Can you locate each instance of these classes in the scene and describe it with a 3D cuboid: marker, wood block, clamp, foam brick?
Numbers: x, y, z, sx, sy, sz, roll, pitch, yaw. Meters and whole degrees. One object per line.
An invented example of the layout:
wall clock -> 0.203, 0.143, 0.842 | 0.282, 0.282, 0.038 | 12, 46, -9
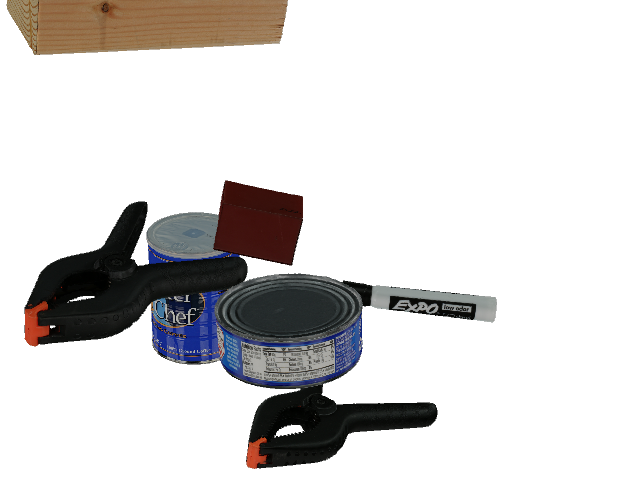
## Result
marker -> 0.070, 0.045, 0.797 | 0.121, 0.020, 0.020 | 6, 0, 3
wood block -> -0.134, -0.211, 0.850 | 0.205, 0.091, 0.090 | -8, 39, -28
clamp -> 0.009, 0.178, 1.072 | 0.165, 0.036, 0.209 | 21, 29, 26
foam brick -> -0.058, -0.016, 1.005 | 0.078, 0.051, 0.053 | 12, 27, -6
clamp -> -0.152, 0.022, 0.784 | 0.171, 0.039, 0.120 | -21, 38, -40

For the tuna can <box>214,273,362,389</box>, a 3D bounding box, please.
tuna can -> -0.018, 0.052, 0.620 | 0.086, 0.034, 0.086 | -2, 22, 1

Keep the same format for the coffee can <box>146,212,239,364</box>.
coffee can -> -0.140, 0.053, 1.196 | 0.103, 0.140, 0.103 | 1, 27, -1
